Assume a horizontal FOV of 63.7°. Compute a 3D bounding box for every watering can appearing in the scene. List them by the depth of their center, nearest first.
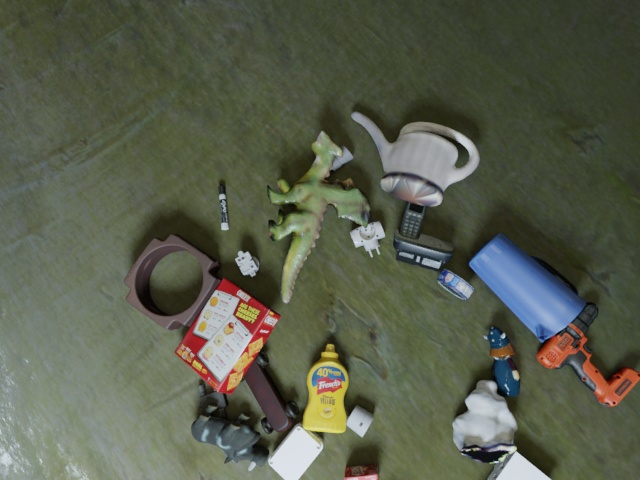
[{"bbox_3d":[0.211,-0.207,1.277,0.349,0.228,0.102,17,-24,17],"label":"watering can"}]

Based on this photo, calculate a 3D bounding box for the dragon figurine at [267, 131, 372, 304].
[{"bbox_3d":[0.004,-0.063,1.251,0.242,0.414,0.121,-7,-11,7],"label":"dragon figurine"}]

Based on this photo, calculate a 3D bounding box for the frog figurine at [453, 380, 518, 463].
[{"bbox_3d":[0.360,0.399,1.138,0.136,0.163,0.120,-20,-50,24],"label":"frog figurine"}]
